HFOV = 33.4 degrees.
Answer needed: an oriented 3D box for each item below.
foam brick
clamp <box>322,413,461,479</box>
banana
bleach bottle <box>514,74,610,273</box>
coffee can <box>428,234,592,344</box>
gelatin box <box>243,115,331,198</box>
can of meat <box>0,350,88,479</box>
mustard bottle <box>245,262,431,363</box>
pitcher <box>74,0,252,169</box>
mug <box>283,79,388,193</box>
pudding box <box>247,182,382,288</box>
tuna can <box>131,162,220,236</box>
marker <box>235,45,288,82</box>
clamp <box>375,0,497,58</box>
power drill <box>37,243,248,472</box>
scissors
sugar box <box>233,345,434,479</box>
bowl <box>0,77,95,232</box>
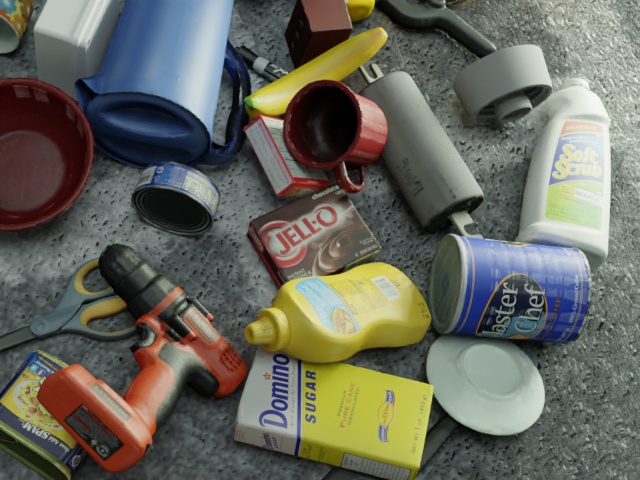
[{"bbox_3d":[-0.002,-0.237,1.213,0.051,0.078,0.053,-8,66,-19],"label":"foam brick"},{"bbox_3d":[0.079,0.255,1.010,0.209,0.036,0.164,-11,61,-19],"label":"clamp"},{"bbox_3d":[-0.011,-0.174,1.164,0.197,0.070,0.037,-34,100,-26],"label":"banana"},{"bbox_3d":[0.280,-0.087,1.218,0.102,0.068,0.250,14,59,-6],"label":"bleach bottle"},{"bbox_3d":[0.194,0.052,1.104,0.140,0.103,0.103,6,63,-11],"label":"coffee can"},{"bbox_3d":[-0.035,-0.087,1.137,0.073,0.030,0.089,1,56,-58],"label":"gelatin box"},{"bbox_3d":[-0.245,0.160,0.968,0.102,0.057,0.083,32,59,2],"label":"can of meat"},{"bbox_3d":[0.010,0.075,1.040,0.191,0.058,0.096,-9,46,-37],"label":"mustard bottle"},{"bbox_3d":[-0.151,-0.199,1.137,0.145,0.149,0.242,1,58,14],"label":"pitcher"},{"bbox_3d":[0.023,-0.106,1.125,0.081,0.093,0.117,6,66,-62],"label":"mug"},{"bbox_3d":[-0.007,0.001,1.115,0.113,0.039,0.090,-25,71,-24],"label":"pudding box"},{"bbox_3d":[-0.145,-0.041,1.076,0.086,0.086,0.033,18,60,-5],"label":"tuna can"},{"bbox_3d":[-0.046,-0.185,1.209,0.121,0.020,0.020,32,61,3],"label":"marker"},{"bbox_3d":[0.146,-0.293,1.299,0.171,0.039,0.120,21,58,-3],"label":"clamp"},{"bbox_3d":[-0.169,0.104,0.969,0.184,0.057,0.187,45,38,-2],"label":"power drill"},{"bbox_3d":[-0.265,0.067,1.032,0.201,0.016,0.096,-5,64,-17],"label":"scissors"},{"bbox_3d":[0.013,0.164,1.016,0.176,0.048,0.093,14,53,1],"label":"sugar box"},{"bbox_3d":[-0.302,-0.078,1.061,0.162,0.055,0.162,1,73,-3],"label":"bowl"}]
